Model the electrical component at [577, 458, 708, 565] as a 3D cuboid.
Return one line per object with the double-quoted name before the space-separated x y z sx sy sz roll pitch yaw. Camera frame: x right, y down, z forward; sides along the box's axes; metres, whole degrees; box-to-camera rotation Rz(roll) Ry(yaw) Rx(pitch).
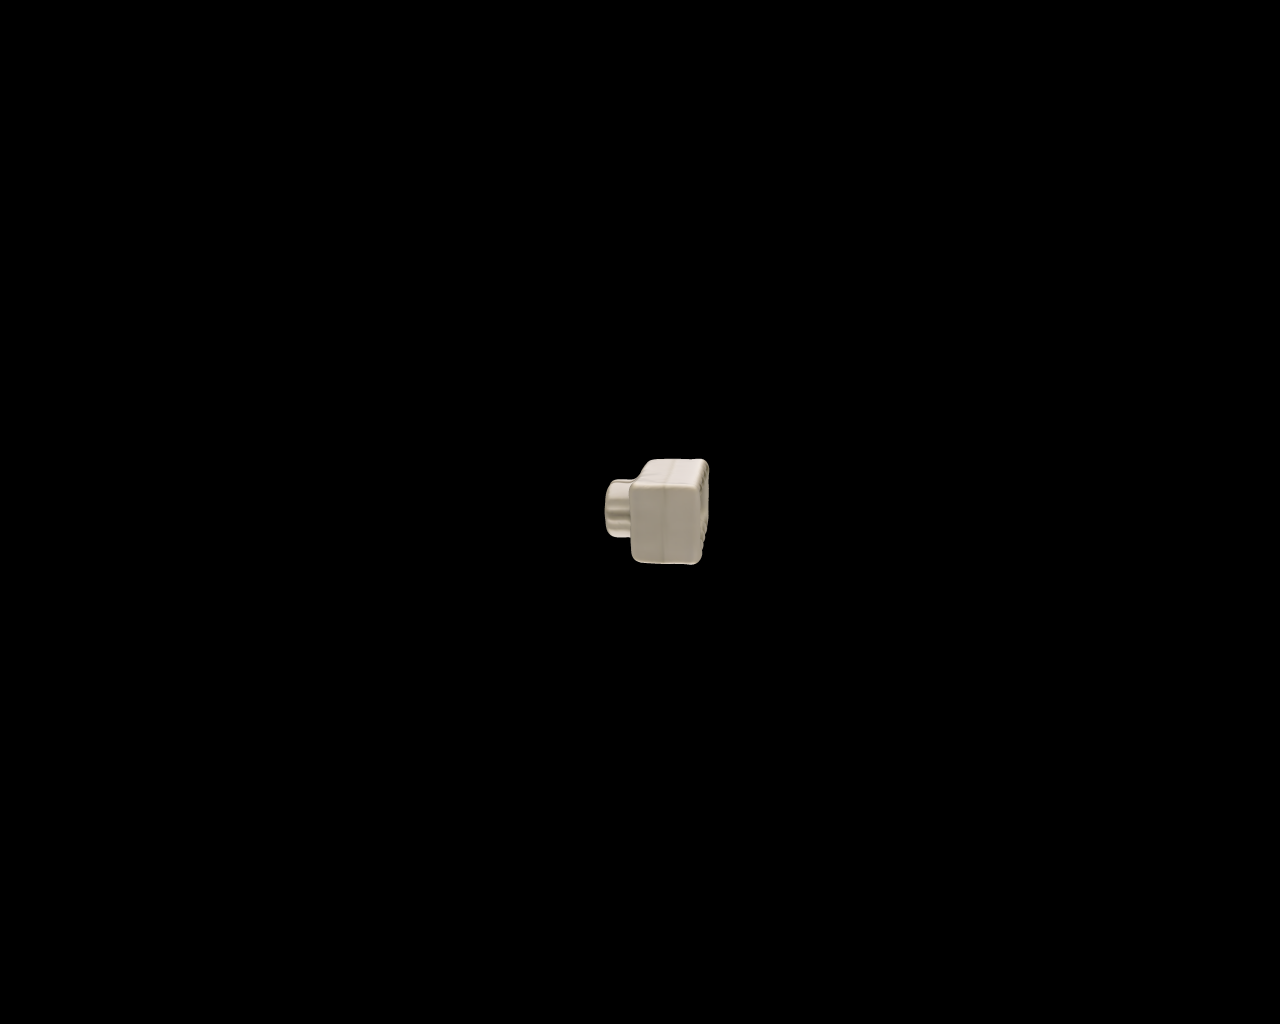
"electrical component" 0.001 -0.003 0.650 0.076 0.047 0.083 2 14 7
